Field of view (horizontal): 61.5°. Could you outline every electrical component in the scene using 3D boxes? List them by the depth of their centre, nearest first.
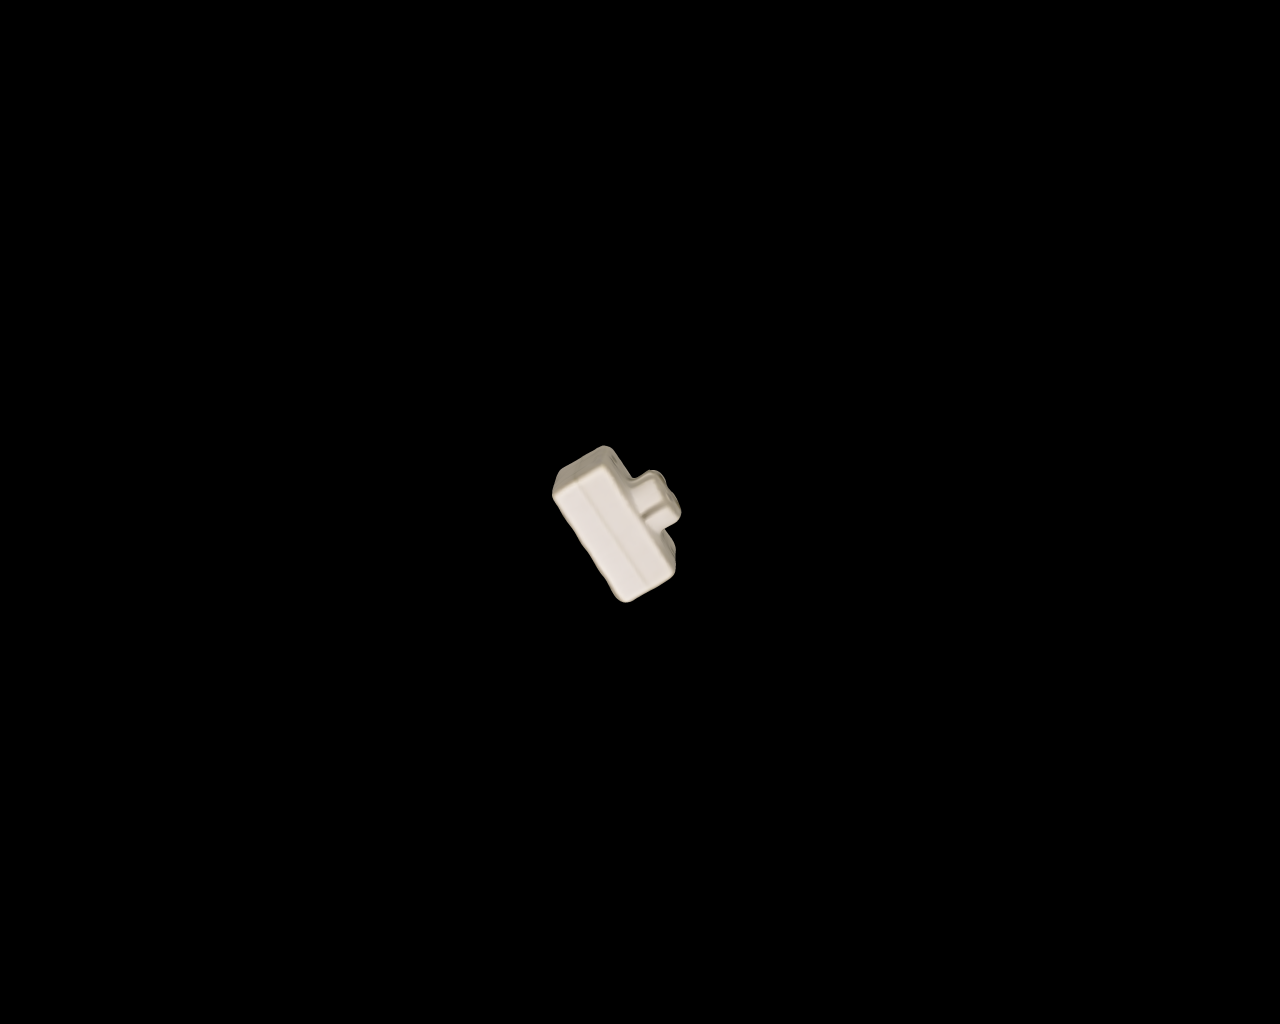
[{"bbox_3d":[0.001,-0.003,0.650,0.075,0.083,0.047,-30,16,9],"label":"electrical component"}]
